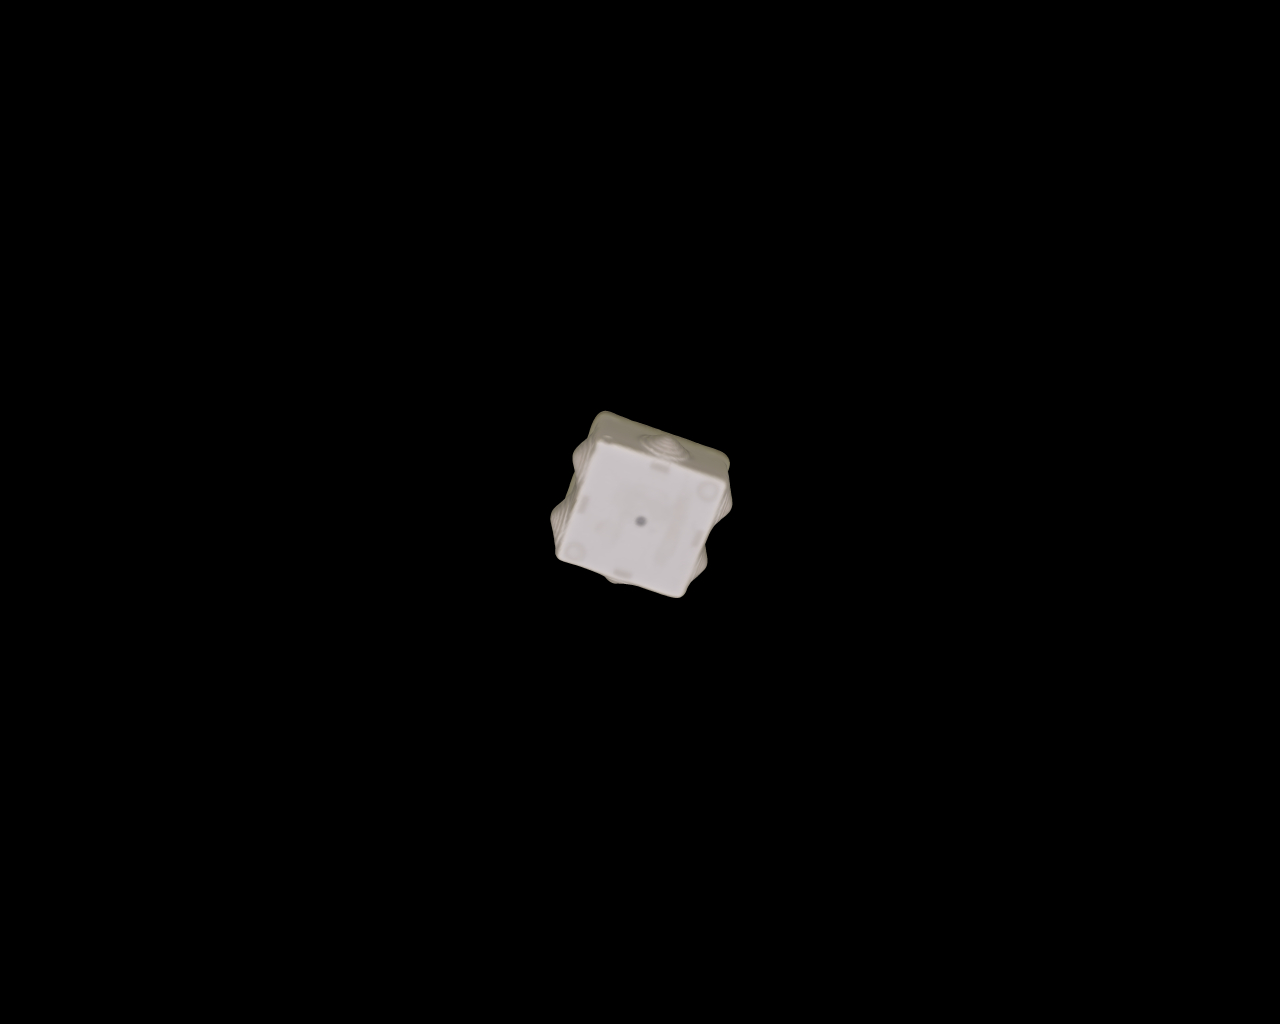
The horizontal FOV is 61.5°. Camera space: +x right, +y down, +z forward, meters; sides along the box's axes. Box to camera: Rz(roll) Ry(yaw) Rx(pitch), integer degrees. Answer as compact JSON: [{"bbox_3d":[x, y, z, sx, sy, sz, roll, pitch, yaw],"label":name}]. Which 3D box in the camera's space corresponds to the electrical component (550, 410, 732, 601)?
[{"bbox_3d":[0.001,-0.003,0.650,0.100,0.099,0.048,19,20,-7],"label":"electrical component"}]
